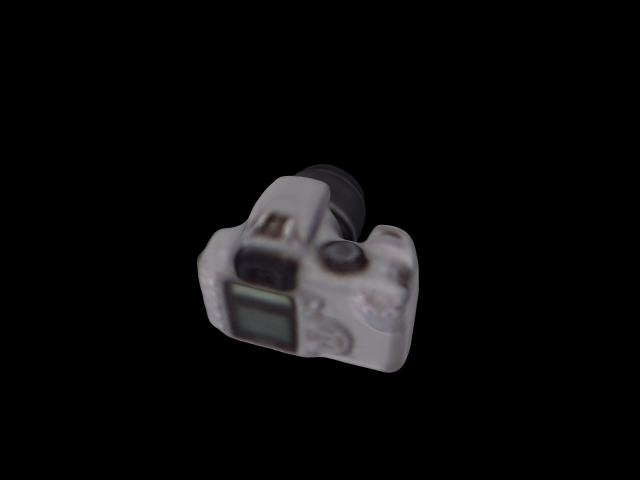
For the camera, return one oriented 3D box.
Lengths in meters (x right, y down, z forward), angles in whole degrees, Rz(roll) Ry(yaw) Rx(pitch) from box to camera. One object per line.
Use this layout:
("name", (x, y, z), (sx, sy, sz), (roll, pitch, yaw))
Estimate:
("camera", (0.004, 0.001, 0.400), (0.143, 0.101, 0.137), (11, 43, 13))
